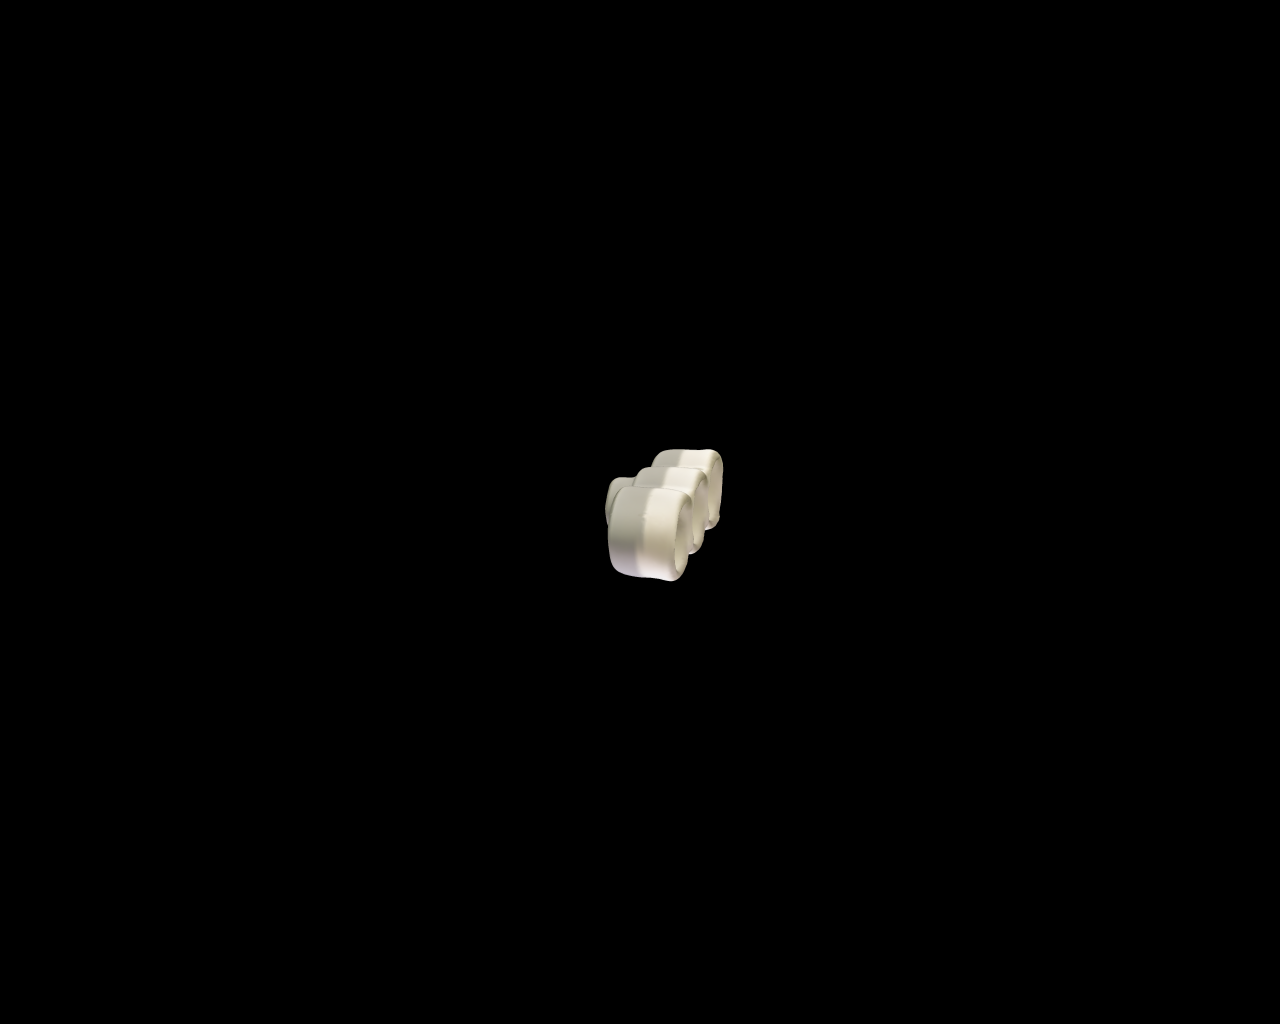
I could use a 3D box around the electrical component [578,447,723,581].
[{"bbox_3d":[0.001,-0.003,0.650,0.074,0.052,0.138,5,19,15],"label":"electrical component"}]
